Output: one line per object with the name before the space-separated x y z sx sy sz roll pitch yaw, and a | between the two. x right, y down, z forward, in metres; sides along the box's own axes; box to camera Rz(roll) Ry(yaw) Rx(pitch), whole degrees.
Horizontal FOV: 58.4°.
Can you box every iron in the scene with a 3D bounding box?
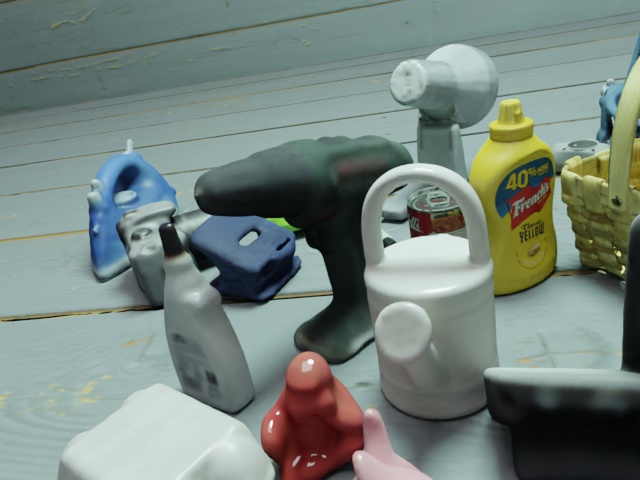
iron | -0.307 -0.058 0.881 0.118 0.142 0.258 -9 24 5

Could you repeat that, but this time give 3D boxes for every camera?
camera | -0.186 -0.001 0.754 0.137 0.101 0.142 -21 26 -20

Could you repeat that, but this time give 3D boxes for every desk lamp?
desk lamp | 0.167 -0.158 0.809 0.117 0.214 0.204 8 31 36

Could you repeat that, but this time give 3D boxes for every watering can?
watering can | 0.085 0.037 0.442 0.101 0.194 0.172 -10 24 2

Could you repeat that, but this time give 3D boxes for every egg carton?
egg carton | -0.108 0.164 0.401 0.149 0.069 0.107 9 31 38

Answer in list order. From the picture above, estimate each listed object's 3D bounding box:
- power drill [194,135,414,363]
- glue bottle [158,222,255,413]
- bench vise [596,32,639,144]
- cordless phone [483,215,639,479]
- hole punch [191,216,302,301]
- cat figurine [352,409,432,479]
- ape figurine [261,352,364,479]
power drill | 0.005 0.002 0.536 0.230 0.209 0.075 -30 30 -35
glue bottle | -0.106 0.065 0.490 0.077 0.173 0.037 9 31 38
bench vise | 0.442 -0.213 0.805 0.121 0.220 0.207 -17 25 -12
cordless phone | 0.177 0.062 0.361 0.147 0.185 0.094 -4 25 16
hole punch | -0.086 0.011 0.697 0.100 0.091 0.109 2 28 27
cat figurine | 0.040 0.149 0.312 0.067 0.118 0.127 -11 24 1
ape figurine | -0.006 0.124 0.417 0.077 0.092 0.076 -1 26 22
